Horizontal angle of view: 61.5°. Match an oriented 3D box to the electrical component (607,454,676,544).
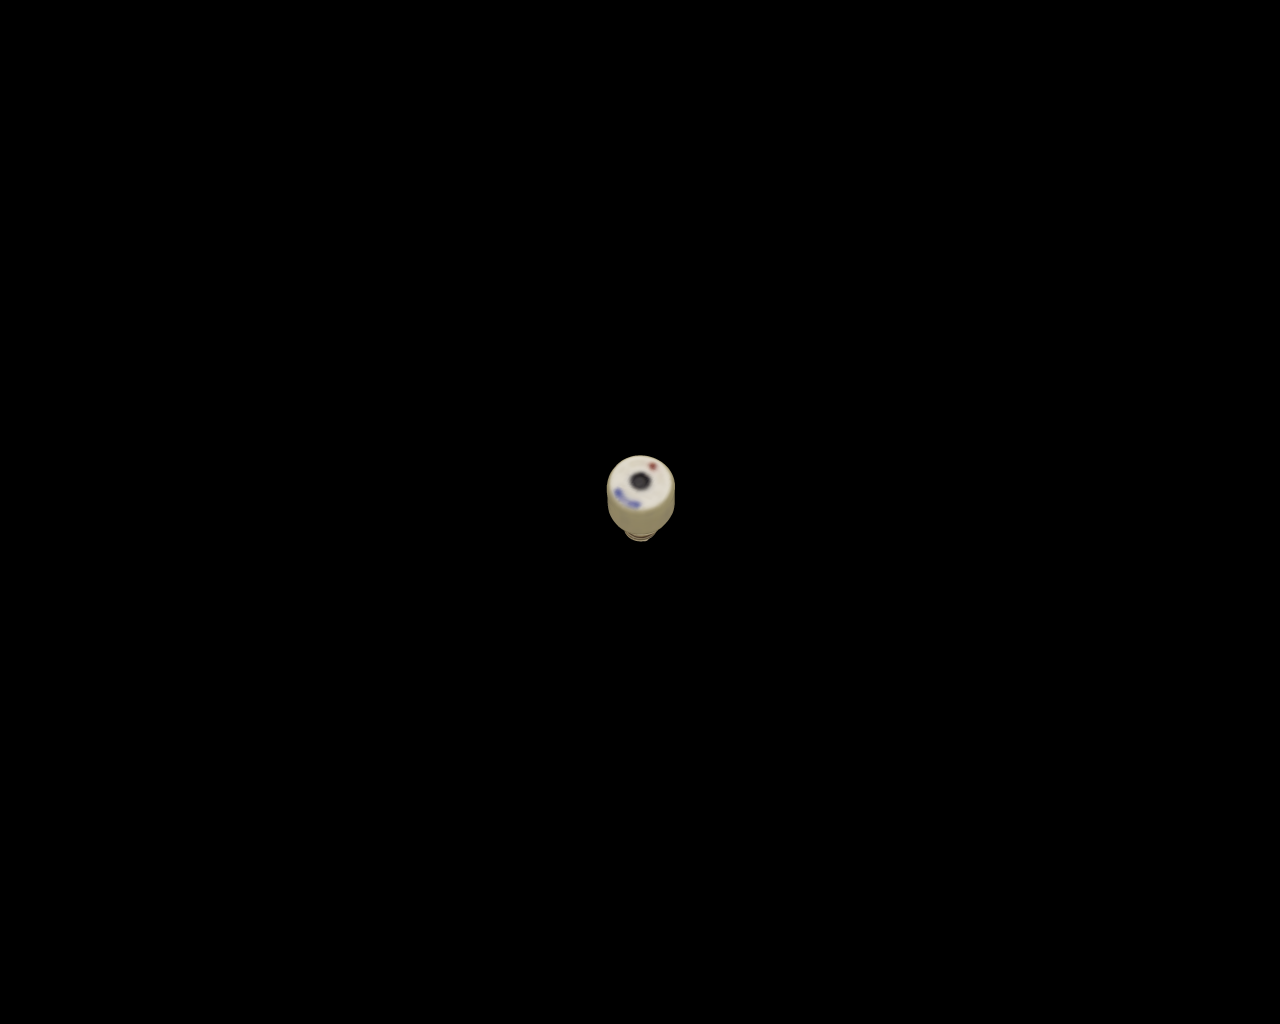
[{"bbox_3d":[0.001,-0.003,0.650,0.040,0.040,0.078,0,-27,0],"label":"electrical component"}]
